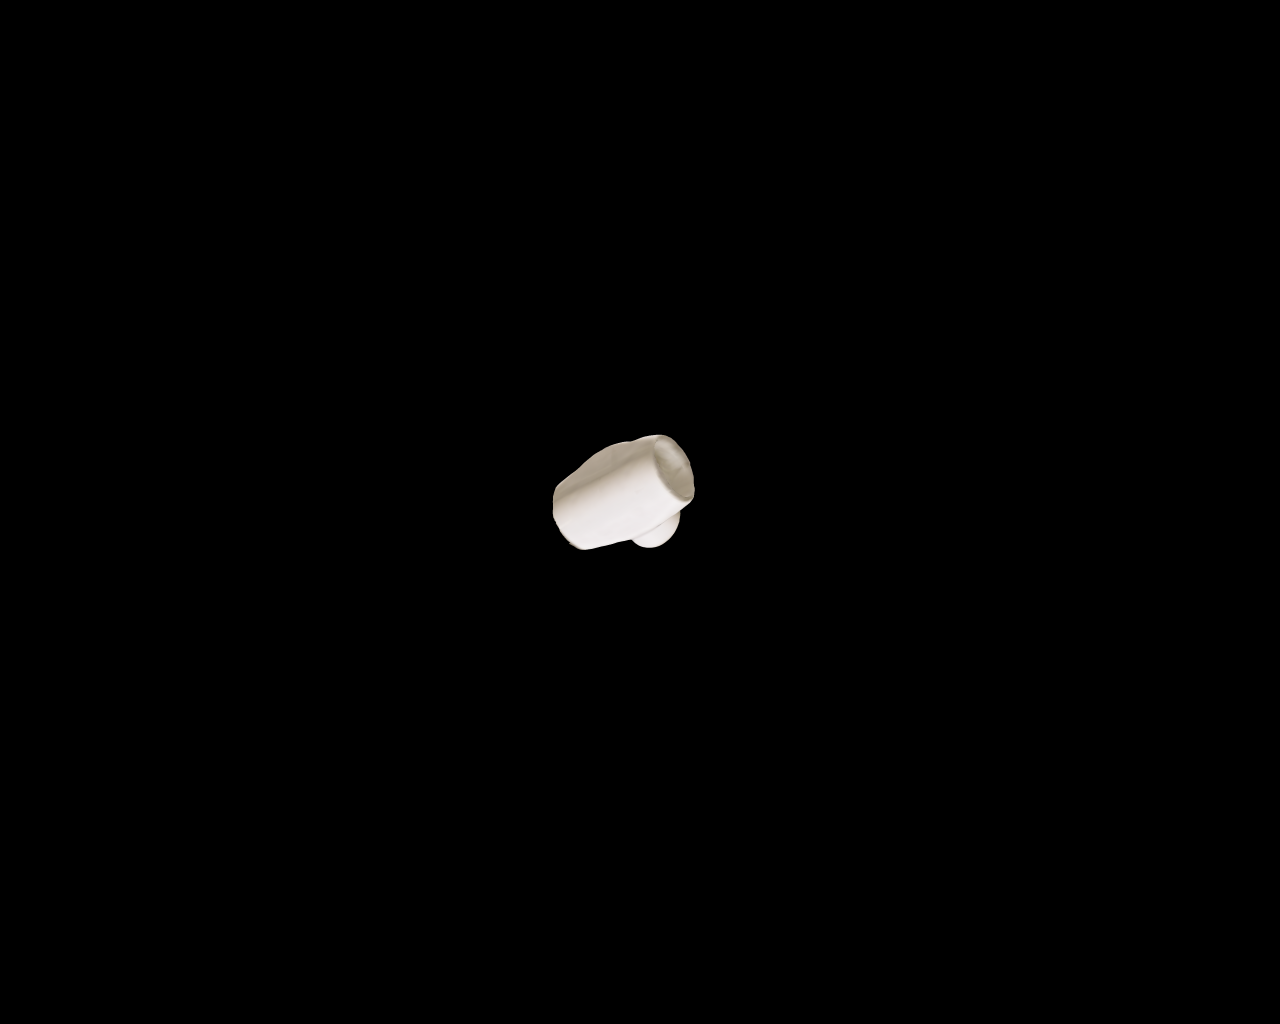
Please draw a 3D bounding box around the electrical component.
[{"bbox_3d":[0.001,-0.003,0.650,0.077,0.044,0.079,-25,-45,28],"label":"electrical component"}]
